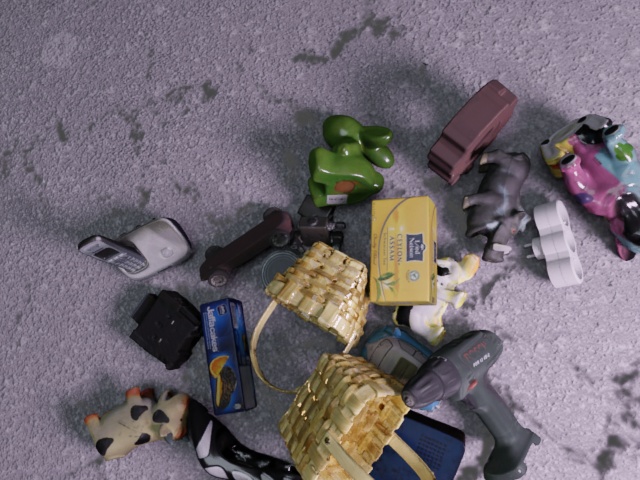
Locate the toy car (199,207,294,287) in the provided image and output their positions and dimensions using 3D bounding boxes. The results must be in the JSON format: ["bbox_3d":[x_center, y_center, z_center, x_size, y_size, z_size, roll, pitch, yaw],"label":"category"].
[{"bbox_3d":[-0.135,0.016,0.995,0.202,0.053,0.089,-34,41,8],"label":"toy car"}]

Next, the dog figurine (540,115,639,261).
[{"bbox_3d":[0.458,-0.075,0.845,0.108,0.192,0.219,-35,106,16],"label":"dog figurine"}]

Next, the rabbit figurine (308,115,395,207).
[{"bbox_3d":[0.052,-0.161,0.955,0.159,0.121,0.170,-5,59,6],"label":"rabbit figurine"}]

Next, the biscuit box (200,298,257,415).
[{"bbox_3d":[-0.167,0.209,0.976,0.063,0.059,0.202,-14,77,12],"label":"biscuit box"}]

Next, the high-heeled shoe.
[{"bbox_3d":[-0.122,0.360,0.929,0.145,0.086,0.249,-34,80,5],"label":"high-heeled shoe"}]

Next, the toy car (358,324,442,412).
[{"bbox_3d":[0.133,0.213,0.876,0.162,0.103,0.109,34,91,19],"label":"toy car"}]

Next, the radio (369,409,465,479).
[{"bbox_3d":[0.109,0.337,0.877,0.230,0.073,0.131,18,86,18],"label":"radio"}]

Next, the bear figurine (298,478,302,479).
[{"bbox_3d":[-0.050,0.442,0.811,0.120,0.132,0.195,44,120,40],"label":"bear figurine"}]

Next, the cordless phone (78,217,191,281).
[{"bbox_3d":[-0.340,0.003,0.993,0.147,0.184,0.089,-25,71,10],"label":"cordless phone"}]

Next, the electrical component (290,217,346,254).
[{"bbox_3d":[-0.003,-0.003,0.969,0.102,0.078,0.045,5,58,10],"label":"electrical component"}]

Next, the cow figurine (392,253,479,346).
[{"bbox_3d":[0.196,0.085,0.902,0.098,0.068,0.167,29,88,23],"label":"cow figurine"}]

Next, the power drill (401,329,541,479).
[{"bbox_3d":[0.230,0.252,0.805,0.207,0.232,0.086,55,135,5],"label":"power drill"}]

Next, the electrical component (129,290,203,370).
[{"bbox_3d":[-0.290,0.162,1.018,0.134,0.058,0.115,34,88,17],"label":"electrical component"}]

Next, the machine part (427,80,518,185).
[{"bbox_3d":[0.250,-0.173,0.880,0.056,0.179,0.179,42,93,15],"label":"machine part"}]

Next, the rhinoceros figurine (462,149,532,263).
[{"bbox_3d":[0.296,-0.056,0.896,0.112,0.073,0.190,14,84,14],"label":"rhinoceros figurine"}]

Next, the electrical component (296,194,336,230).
[{"bbox_3d":[-0.005,-0.053,0.999,0.063,0.021,0.094,30,88,17],"label":"electrical component"}]

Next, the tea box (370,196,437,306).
[{"bbox_3d":[0.136,0.020,0.869,0.098,0.068,0.169,-5,75,23],"label":"tea box"}]

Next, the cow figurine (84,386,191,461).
[{"bbox_3d":[-0.322,0.337,0.983,0.195,0.085,0.127,-30,68,5],"label":"cow figurine"}]
